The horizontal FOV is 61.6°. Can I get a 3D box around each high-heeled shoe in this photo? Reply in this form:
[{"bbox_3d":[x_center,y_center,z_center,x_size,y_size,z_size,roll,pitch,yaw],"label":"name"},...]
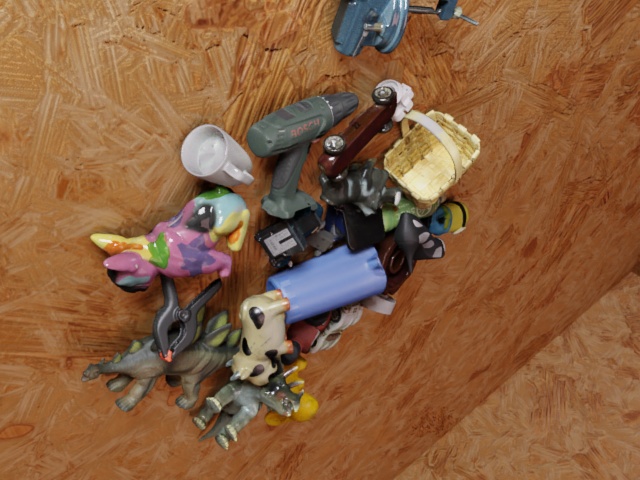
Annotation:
[{"bbox_3d":[0.234,-0.017,1.255,0.249,0.086,0.145,-32,118,-59],"label":"high-heeled shoe"}]

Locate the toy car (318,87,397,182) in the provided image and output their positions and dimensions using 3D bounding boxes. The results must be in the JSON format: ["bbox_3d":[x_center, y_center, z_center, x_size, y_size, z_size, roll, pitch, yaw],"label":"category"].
[{"bbox_3d":[0.067,-0.188,0.937,0.202,0.053,0.089,-49,153,-19],"label":"toy car"}]

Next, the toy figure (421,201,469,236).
[{"bbox_3d":[0.315,-0.056,1.372,0.180,0.082,0.089,1,121,-42],"label":"toy figure"}]

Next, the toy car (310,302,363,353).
[{"bbox_3d":[0.036,0.219,1.347,0.073,0.056,0.201,-6,145,-43],"label":"toy car"}]

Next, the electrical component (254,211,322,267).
[{"bbox_3d":[-0.055,-0.009,1.016,0.119,0.048,0.074,-24,104,15],"label":"electrical component"}]

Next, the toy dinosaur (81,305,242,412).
[{"bbox_3d":[-0.250,0.228,1.062,0.471,0.105,0.198,11,112,-56],"label":"toy dinosaur"}]

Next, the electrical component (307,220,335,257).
[{"bbox_3d":[-0.002,-0.003,1.115,0.063,0.021,0.094,27,134,-11],"label":"electrical component"}]

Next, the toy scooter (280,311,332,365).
[{"bbox_3d":[-0.034,0.219,1.283,0.184,0.075,0.135,-57,170,-14],"label":"toy scooter"}]

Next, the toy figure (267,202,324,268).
[{"bbox_3d":[-0.051,-0.011,1.070,0.154,0.064,0.058,-54,179,17],"label":"toy figure"}]

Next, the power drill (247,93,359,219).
[{"bbox_3d":[-0.027,-0.147,0.944,0.232,0.086,0.207,-24,144,-40],"label":"power drill"}]

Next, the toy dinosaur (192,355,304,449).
[{"bbox_3d":[-0.177,0.363,1.227,0.192,0.131,0.405,-36,178,-35],"label":"toy dinosaur"}]

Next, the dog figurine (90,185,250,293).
[{"bbox_3d":[-0.239,-0.003,0.852,0.219,0.109,0.191,-1,126,-41],"label":"dog figurine"}]

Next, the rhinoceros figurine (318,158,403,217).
[{"bbox_3d":[0.086,-0.103,1.063,0.190,0.073,0.112,-2,85,-38],"label":"rhinoceros figurine"}]

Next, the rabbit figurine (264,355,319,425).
[{"bbox_3d":[-0.079,0.383,1.320,0.122,0.173,0.162,9,113,-53],"label":"rabbit figurine"}]

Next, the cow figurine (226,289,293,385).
[{"bbox_3d":[-0.121,0.199,1.050,0.127,0.086,0.194,-7,113,-17],"label":"cow figurine"}]

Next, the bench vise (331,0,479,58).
[{"bbox_3d":[0.123,-0.380,0.822,0.241,0.129,0.223,-3,136,-21],"label":"bench vise"}]

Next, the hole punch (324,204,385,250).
[{"bbox_3d":[0.069,-0.045,1.148,0.142,0.092,0.115,-14,102,-33],"label":"hole punch"}]

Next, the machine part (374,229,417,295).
[{"bbox_3d":[0.177,0.047,1.320,0.179,0.056,0.179,-32,134,-41],"label":"machine part"}]

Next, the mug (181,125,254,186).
[{"bbox_3d":[-0.144,-0.120,0.839,0.080,0.110,0.107,-61,158,4],"label":"mug"}]
